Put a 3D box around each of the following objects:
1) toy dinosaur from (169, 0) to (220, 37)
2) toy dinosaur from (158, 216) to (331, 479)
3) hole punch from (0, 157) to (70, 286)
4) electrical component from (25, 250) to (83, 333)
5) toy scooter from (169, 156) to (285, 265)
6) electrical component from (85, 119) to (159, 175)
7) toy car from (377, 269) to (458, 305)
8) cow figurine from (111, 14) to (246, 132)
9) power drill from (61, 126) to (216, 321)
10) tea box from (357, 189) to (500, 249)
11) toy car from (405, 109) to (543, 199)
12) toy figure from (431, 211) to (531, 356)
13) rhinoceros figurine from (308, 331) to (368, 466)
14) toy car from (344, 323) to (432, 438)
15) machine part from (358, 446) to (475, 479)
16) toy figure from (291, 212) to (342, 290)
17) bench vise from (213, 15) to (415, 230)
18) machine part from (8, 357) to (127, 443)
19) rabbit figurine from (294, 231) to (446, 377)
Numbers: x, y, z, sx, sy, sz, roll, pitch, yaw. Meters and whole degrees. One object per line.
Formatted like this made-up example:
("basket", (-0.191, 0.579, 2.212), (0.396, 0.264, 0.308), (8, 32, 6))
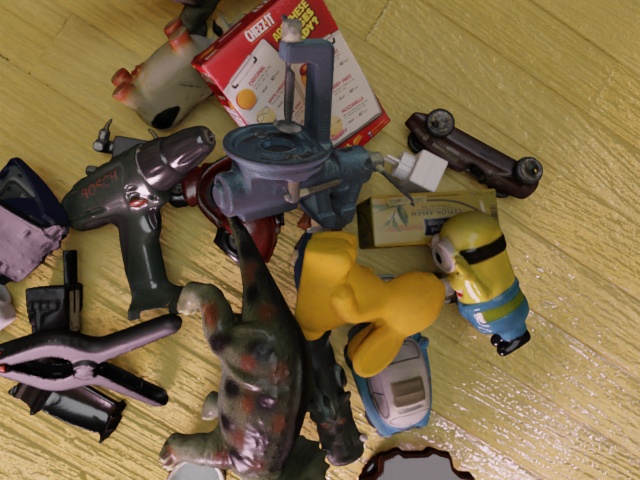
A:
("toy dinosaur", (-0.151, -0.341, 0.654), (0.471, 0.198, 0.105), (-22, 87, -10))
("toy dinosaur", (-0.067, 0.163, 0.603), (0.192, 0.131, 0.404), (10, 102, 24))
("hole punch", (-0.374, -0.023, 0.654), (0.142, 0.092, 0.115), (-35, 118, 23))
("electrical component", (-0.329, 0.073, 0.670), (0.048, 0.075, 0.119), (-3, 92, -8))
("toy scooter", (-0.110, -0.059, 0.707), (0.184, 0.075, 0.135), (43, 82, 1))
("electrical component", (-0.250, -0.110, 0.705), (0.102, 0.045, 0.078), (15, 84, -6))
("toy car", (0.133, 0.068, 0.730), (0.202, 0.073, 0.056), (-4, 91, -8))
("cow figurine", (-0.156, -0.217, 0.695), (0.195, 0.086, 0.127), (-40, 135, 4))
("power drill", (-0.200, -0.011, 0.653), (0.232, 0.086, 0.207), (-13, 103, 21))
("tea box", (0.141, -0.026, 0.724), (0.170, 0.098, 0.068), (-5, 87, -6))
("toy car", (0.207, -0.113, 0.741), (0.202, 0.089, 0.053), (26, 81, -6))
("toy figure", (0.202, 0.049, 0.657), (0.089, 0.082, 0.180), (-37, 102, -17))
("rhinoceros figurine", (0.008, 0.188, 0.690), (0.073, 0.112, 0.190), (-17, 81, -10))
("toy car", (0.098, 0.183, 0.706), (0.109, 0.103, 0.161), (-11, 86, -7))
("machine part", (0.127, 0.356, 0.697), (0.179, 0.056, 0.179), (-2, 71, 7))
("toy figure", (-0.001, -0.002, 0.727), (0.064, 0.058, 0.154), (11, 82, -45))
("bench vise", (-0.012, -0.118, 0.597), (0.224, 0.129, 0.240), (-9, 124, -18))
("machine part", (-0.316, 0.199, 0.685), (0.139, 0.039, 0.084), (33, 78, -3))
("rabbit figurine", (0.059, 0.074, 0.627), (0.173, 0.122, 0.162), (6, 88, -2))
